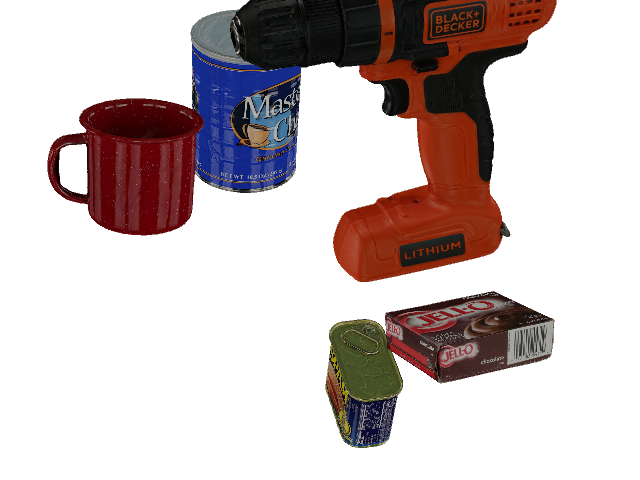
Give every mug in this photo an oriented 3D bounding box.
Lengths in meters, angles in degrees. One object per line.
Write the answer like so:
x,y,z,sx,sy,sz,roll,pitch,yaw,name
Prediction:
-0.149,-0.055,0.817,0.117,0.081,0.093,-4,27,-19,mug

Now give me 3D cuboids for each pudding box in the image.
0.123,0.078,0.890,0.113,0.039,0.090,-7,17,-24,pudding box

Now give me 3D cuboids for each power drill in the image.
0.043,-0.068,0.617,0.184,0.188,0.057,-11,36,-12,power drill

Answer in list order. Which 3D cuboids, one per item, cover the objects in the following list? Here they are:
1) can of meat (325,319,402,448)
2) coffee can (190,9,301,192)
0.041,0.145,1.069,0.057,0.084,0.102,-6,44,-13,can of meat
-0.070,-0.131,1.001,0.103,0.140,0.103,3,36,-2,coffee can
